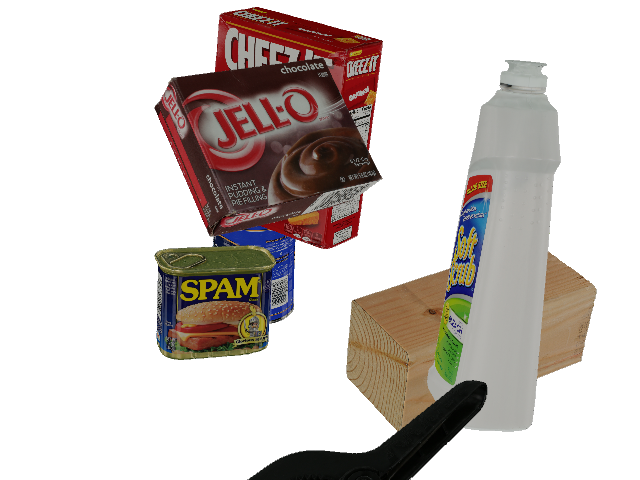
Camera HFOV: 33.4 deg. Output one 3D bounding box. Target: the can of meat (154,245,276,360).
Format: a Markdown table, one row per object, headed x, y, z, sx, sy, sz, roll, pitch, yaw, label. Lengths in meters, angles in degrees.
| x | y | z | sx | sy | sz | roll | pitch | yaw | label |
| --- | --- | --- | --- | --- | --- | --- | --- | --- | --- |
| -0.093 | 0.054 | 0.929 | 0.102 | 0.084 | 0.057 | -2 | 19 | -18 | can of meat |

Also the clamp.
| x | y | z | sx | sy | sz | roll | pitch | yaw | label |
| --- | --- | --- | --- | --- | --- | --- | --- | --- | --- |
| 0.030 | 0.149 | 0.638 | 0.210 | 0.036 | 0.164 | -7 | 30 | -1 | clamp |

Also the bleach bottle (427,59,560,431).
| x | y | z | sx | sy | sz | roll | pitch | yaw | label |
| --- | --- | --- | --- | --- | --- | --- | --- | --- | --- |
| 0.126 | 0.000 | 0.749 | 0.068 | 0.251 | 0.102 | 3 | 13 | -7 | bleach bottle |

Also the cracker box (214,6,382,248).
| x | y | z | sx | sy | sz | roll | pitch | yaw | label |
| --- | --- | --- | --- | --- | --- | --- | --- | --- | --- |
| -0.033 | -0.116 | 1.101 | 0.164 | 0.214 | 0.071 | 21 | 28 | 30 | cracker box |

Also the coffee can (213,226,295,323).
| x | y | z | sx | sy | sz | roll | pitch | yaw | label |
| --- | --- | --- | --- | --- | --- | --- | --- | --- | --- |
| -0.081 | 0.018 | 1.306 | 0.103 | 0.140 | 0.103 | 2 | 25 | -1 | coffee can |

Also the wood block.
| x | y | z | sx | sy | sz | roll | pitch | yaw | label |
| --- | --- | --- | --- | --- | --- | --- | --- | --- | --- |
| 0.135 | 0.082 | 0.963 | 0.205 | 0.090 | 0.091 | -16 | 37 | -26 | wood block |

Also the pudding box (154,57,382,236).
| x | y | z | sx | sy | sz | roll | pitch | yaw | label |
| --- | --- | --- | --- | --- | --- | --- | --- | --- | --- |
| -0.031 | -0.058 | 0.639 | 0.113 | 0.090 | 0.039 | -14 | -17 | -37 | pudding box |
